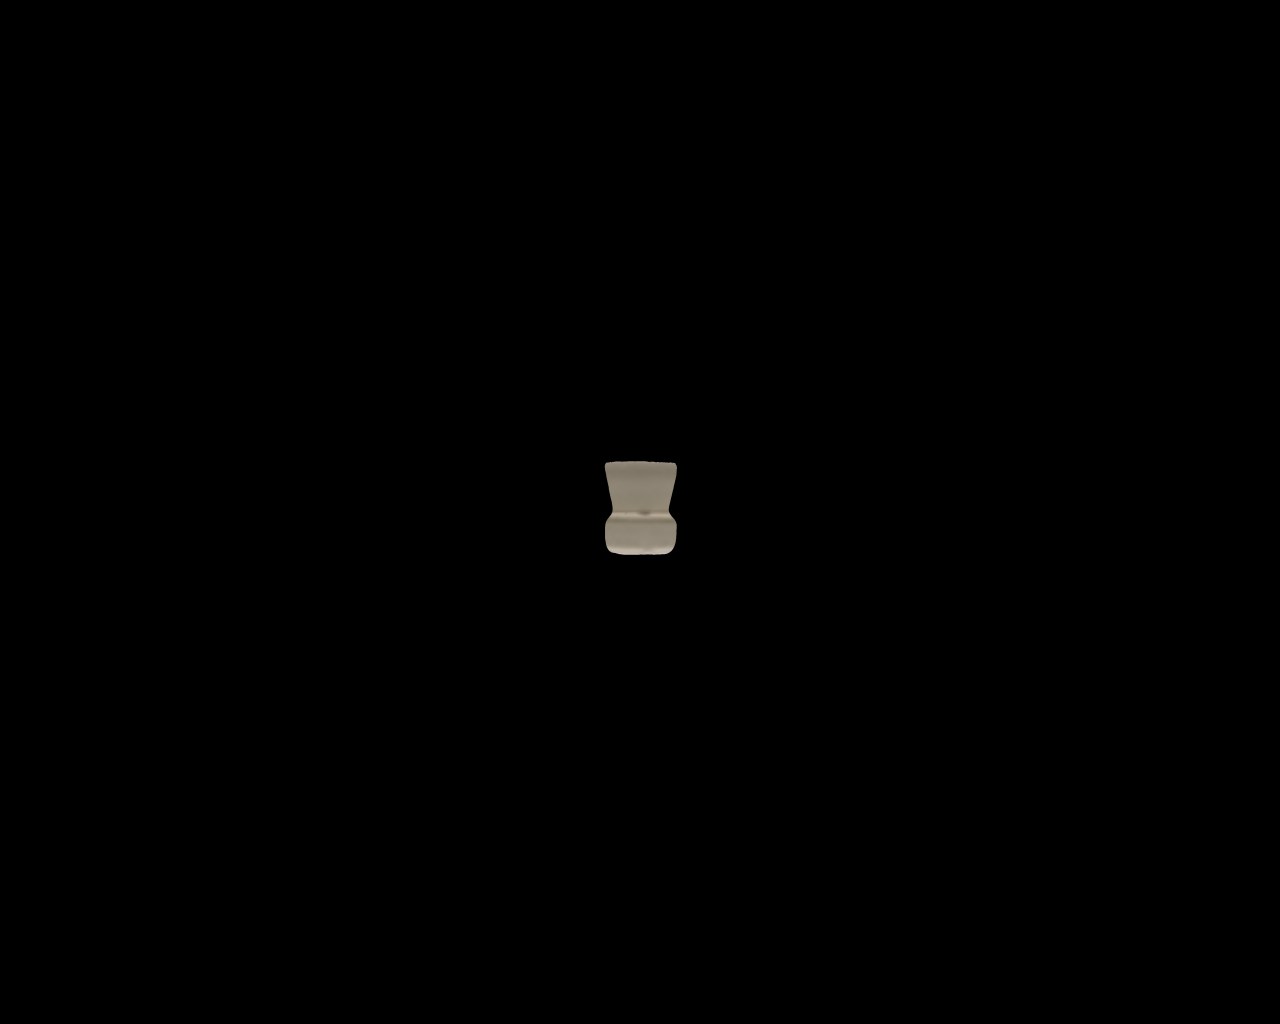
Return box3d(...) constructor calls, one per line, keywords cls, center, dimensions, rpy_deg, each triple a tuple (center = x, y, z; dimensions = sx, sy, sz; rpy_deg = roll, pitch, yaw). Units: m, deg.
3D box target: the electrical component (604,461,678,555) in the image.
box3d(cls="electrical component", center=(0.001, -0.003, 0.650), dimensions=(0.045, 0.055, 0.045), rpy_deg=(0, 0, 0))
